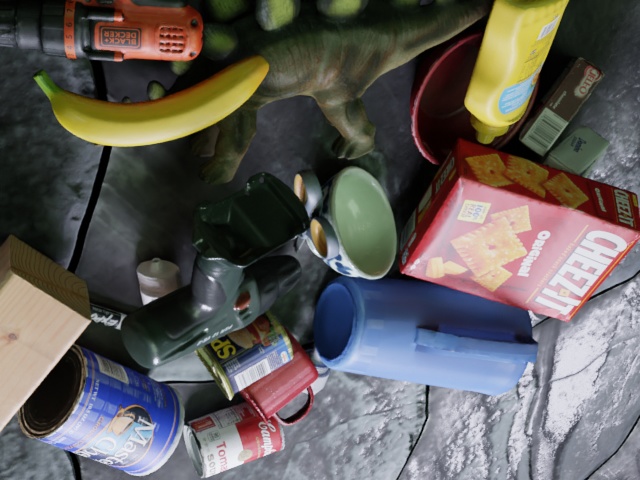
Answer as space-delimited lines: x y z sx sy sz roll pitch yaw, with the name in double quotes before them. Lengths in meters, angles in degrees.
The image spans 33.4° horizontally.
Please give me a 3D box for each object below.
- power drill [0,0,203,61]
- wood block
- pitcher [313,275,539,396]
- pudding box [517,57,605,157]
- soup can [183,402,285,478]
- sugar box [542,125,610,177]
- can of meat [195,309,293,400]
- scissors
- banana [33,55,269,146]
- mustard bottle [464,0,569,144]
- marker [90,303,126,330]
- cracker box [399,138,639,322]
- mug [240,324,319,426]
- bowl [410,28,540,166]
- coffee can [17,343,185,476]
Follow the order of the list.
"power drill" -0.183 -0.235 0.849 0.184 0.057 0.188 2 119 -7
"wood block" -0.314 0.112 0.999 0.090 0.090 0.206 37 99 -27
"pitcher" 0.124 0.108 1.242 0.242 0.145 0.149 9 137 -29
"pudding box" 0.267 -0.150 1.191 0.039 0.090 0.113 37 103 2
"soup can" -0.101 0.230 1.246 0.102 0.069 0.068 -17 129 -21
"sugar box" 0.260 -0.046 1.236 0.093 0.048 0.176 -37 158 -43
"can of meat" -0.087 0.109 1.145 0.083 0.102 0.057 -29 135 -15
"scissors" -0.007 0.001 1.072 0.016 0.096 0.202 -19 154 -11
"banana" -0.139 -0.115 0.906 0.197 0.037 0.070 -7 120 -12
"mustard bottle" 0.186 -0.171 1.050 0.096 0.058 0.192 -39 154 -37
"marker" -0.224 0.077 1.092 0.120 0.020 0.020 24 107 -41
"cracker box" 0.213 -0.005 1.160 0.213 0.072 0.164 17 136 -11
"mug" -0.049 0.156 1.205 0.081 0.093 0.117 -37 106 -11
"bowl" 0.153 -0.159 1.134 0.161 0.055 0.162 -17 129 -22
"coffee can" -0.225 0.176 1.105 0.103 0.103 0.140 -49 133 7
